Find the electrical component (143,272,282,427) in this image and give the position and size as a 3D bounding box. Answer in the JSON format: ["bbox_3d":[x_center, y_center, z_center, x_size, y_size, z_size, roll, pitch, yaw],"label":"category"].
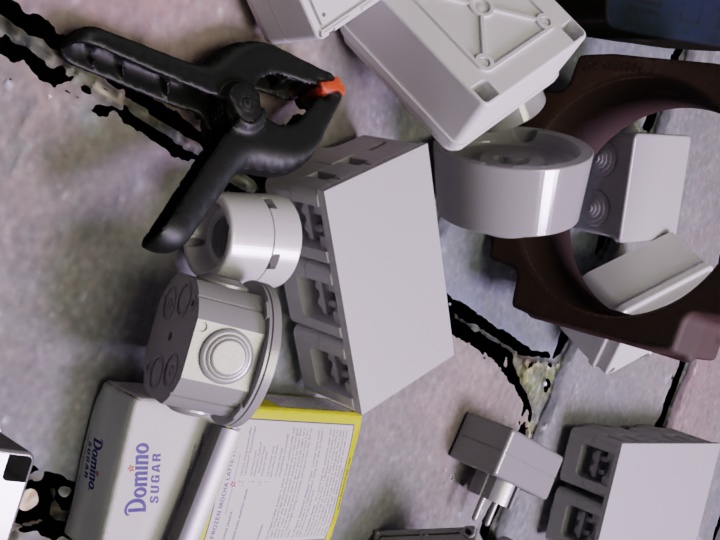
[{"bbox_3d":[-0.079,0.041,0.576,0.051,0.080,0.080,16,90,-28],"label":"electrical component"}]

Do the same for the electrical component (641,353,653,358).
[{"bbox_3d":[0.253,0.044,0.961,0.043,0.043,0.062,44,69,-43],"label":"electrical component"}]

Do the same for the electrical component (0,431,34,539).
[{"bbox_3d":[-0.224,0.122,0.498,0.109,0.056,0.108,19,88,-46],"label":"electrical component"}]

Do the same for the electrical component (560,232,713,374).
[{"bbox_3d":[0.232,0.028,0.893,0.113,0.057,0.078,-23,147,-26],"label":"electrical component"}]

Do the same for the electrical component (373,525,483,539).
[{"bbox_3d":[0.045,0.229,0.776,0.061,0.096,0.061,-72,146,-47],"label":"electrical component"}]

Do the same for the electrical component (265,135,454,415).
[{"bbox_3d":[0.000,0.000,0.682,0.089,0.062,0.150,-28,120,-37],"label":"electrical component"}]

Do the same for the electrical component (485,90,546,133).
[{"bbox_3d":[0.096,-0.130,0.747,0.055,0.055,0.047,-44,125,-28],"label":"electrical component"}]

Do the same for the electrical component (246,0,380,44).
[{"bbox_3d":[-0.038,-0.182,0.598,0.062,0.061,0.096,-41,120,-29],"label":"electrical component"}]

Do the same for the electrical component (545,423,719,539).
[{"bbox_3d":[0.252,0.201,0.993,0.186,0.060,0.105,10,95,-46],"label":"electrical component"}]

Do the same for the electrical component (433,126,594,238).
[{"bbox_3d":[0.103,-0.056,0.740,0.108,0.108,0.060,-19,121,-40],"label":"electrical component"}]

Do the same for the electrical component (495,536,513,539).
[{"bbox_3d":[0.114,0.253,0.882,0.055,0.048,0.066,-42,128,-19],"label":"electrical component"}]

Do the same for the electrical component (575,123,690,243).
[{"bbox_3d":[0.226,-0.072,0.897,0.100,0.048,0.099,-5,105,-44],"label":"electrical component"}]

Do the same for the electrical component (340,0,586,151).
[{"bbox_3d":[0.064,-0.146,0.669,0.109,0.056,0.108,-37,81,-32],"label":"electrical component"}]

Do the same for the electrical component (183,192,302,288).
[{"bbox_3d":[-0.068,-0.018,0.615,0.047,0.055,0.055,4,99,-42],"label":"electrical component"}]

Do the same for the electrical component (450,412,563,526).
[{"bbox_3d":[0.109,0.165,0.850,0.083,0.047,0.075,33,78,-45],"label":"electrical component"}]
